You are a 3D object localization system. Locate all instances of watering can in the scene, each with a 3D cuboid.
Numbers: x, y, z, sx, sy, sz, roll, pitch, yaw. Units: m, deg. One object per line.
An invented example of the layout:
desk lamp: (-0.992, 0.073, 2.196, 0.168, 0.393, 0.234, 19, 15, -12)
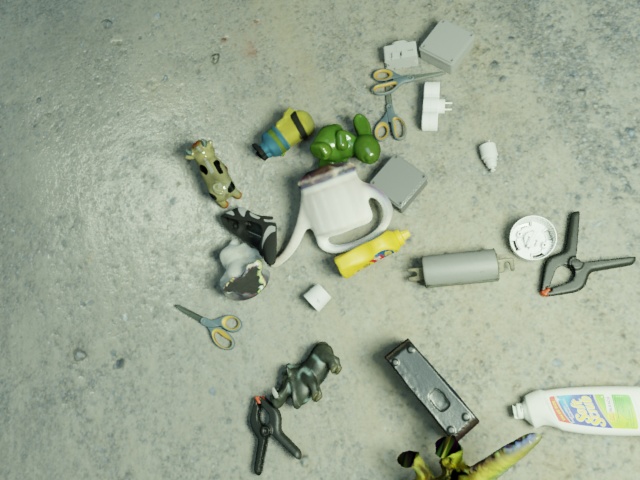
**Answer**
watering can: (0.004, -0.065, 1.299, 0.346, 0.105, 0.224, -18, 94, 11)

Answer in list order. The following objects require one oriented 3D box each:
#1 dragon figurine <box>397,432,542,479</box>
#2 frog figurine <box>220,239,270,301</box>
dragon figurine: (0.280, 0.522, 1.022, 0.407, 0.239, 0.125, -26, 25, 19)
frog figurine: (-0.205, 0.077, 1.335, 0.137, 0.121, 0.162, -53, 33, 4)
